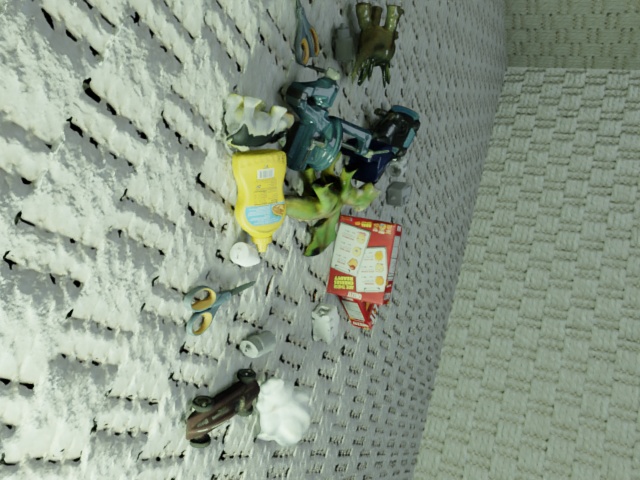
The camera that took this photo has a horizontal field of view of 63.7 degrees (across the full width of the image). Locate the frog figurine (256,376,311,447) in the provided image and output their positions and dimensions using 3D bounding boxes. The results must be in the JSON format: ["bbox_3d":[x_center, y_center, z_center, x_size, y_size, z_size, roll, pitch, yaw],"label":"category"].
[{"bbox_3d":[-0.076,0.364,1.130,0.139,0.124,0.156,-22,133,-39],"label":"frog figurine"}]

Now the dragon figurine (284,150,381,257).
[{"bbox_3d":[0.004,-0.059,1.180,0.416,0.123,0.237,-33,136,-36],"label":"dragon figurine"}]
